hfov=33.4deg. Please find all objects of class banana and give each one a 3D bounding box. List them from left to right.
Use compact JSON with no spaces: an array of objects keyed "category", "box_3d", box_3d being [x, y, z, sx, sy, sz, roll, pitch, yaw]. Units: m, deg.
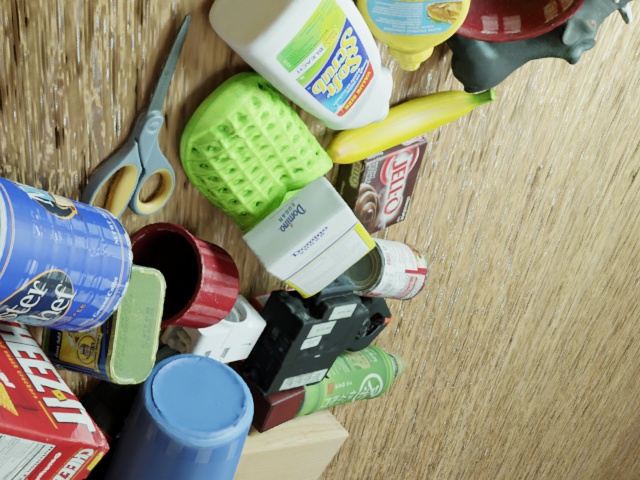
[{"category":"banana","box_3d":[0.077,-0.115,1.051,0.197,0.037,0.070,-24,179,-23]}]

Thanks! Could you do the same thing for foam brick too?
[{"category":"foam brick","box_3d":[-0.065,0.170,1.211,0.051,0.078,0.053,-19,143,-40]}]

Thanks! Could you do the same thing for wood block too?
[{"category":"wood block","box_3d":[-0.073,0.246,1.285,0.205,0.090,0.091,4,125,-53]}]

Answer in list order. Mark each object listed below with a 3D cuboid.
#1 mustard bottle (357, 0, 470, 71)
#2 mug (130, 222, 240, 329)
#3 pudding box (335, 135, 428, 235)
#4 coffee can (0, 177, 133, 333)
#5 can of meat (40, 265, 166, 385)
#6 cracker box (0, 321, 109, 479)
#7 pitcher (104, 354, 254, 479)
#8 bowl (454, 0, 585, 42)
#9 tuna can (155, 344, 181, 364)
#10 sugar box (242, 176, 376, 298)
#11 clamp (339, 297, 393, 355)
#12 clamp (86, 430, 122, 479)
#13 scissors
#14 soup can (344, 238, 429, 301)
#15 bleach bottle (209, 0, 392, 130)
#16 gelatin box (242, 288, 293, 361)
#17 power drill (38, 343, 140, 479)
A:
[{"category":"mustard bottle","box_3d":[0.079,-0.216,0.897,0.096,0.058,0.192,0,144,2]},{"category":"mug","box_3d":[-0.135,0.040,0.961,0.117,0.093,0.081,-21,162,20]},{"category":"pudding box","box_3d":[0.059,-0.058,1.117,0.089,0.039,0.114,-22,144,-34]},{"category":"coffee can","box_3d":[-0.222,0.010,0.785,0.103,0.103,0.140,-51,150,11]},{"category":"can of meat","box_3d":[-0.179,0.065,0.885,0.057,0.084,0.102,8,90,-53]},{"category":"cracker box","box_3d":[-0.270,0.101,0.776,0.072,0.164,0.213,-45,151,5]},{"category":"pitcher","box_3d":[-0.143,0.220,1.058,0.144,0.149,0.243,-8,138,-32]},{"category":"bowl","box_3d":[0.158,-0.250,0.933,0.162,0.055,0.162,5,143,4]},{"category":"tuna can","box_3d":[-0.154,0.144,1.109,0.086,0.034,0.086,-31,148,-22]},{"category":"sugar box","box_3d":[-0.007,0.001,1.004,0.093,0.048,0.176,-38,162,1]},{"category":"clamp","box_3d":[0.033,0.109,1.278,0.171,0.039,0.120,12,109,-60]},{"category":"clamp","box_3d":[-0.283,0.252,1.082,0.210,0.036,0.164,-41,144,-12]},{"category":"scissors","box_3d":[-0.128,-0.088,0.867,0.202,0.016,0.096,-55,151,18]},{"category":"soup can","box_3d":[0.070,0.033,1.218,0.102,0.069,0.068,9,121,-55]},{"category":"bleach bottle","box_3d":[0.007,-0.159,0.903,0.102,0.068,0.250,-49,153,7]},{"category":"gelatin box","box_3d":[-0.049,0.092,1.180,0.089,0.030,0.073,-11,136,-46]},{"category":"power drill","box_3d":[-0.246,0.159,0.978,0.184,0.057,0.187,-51,150,-16]}]
